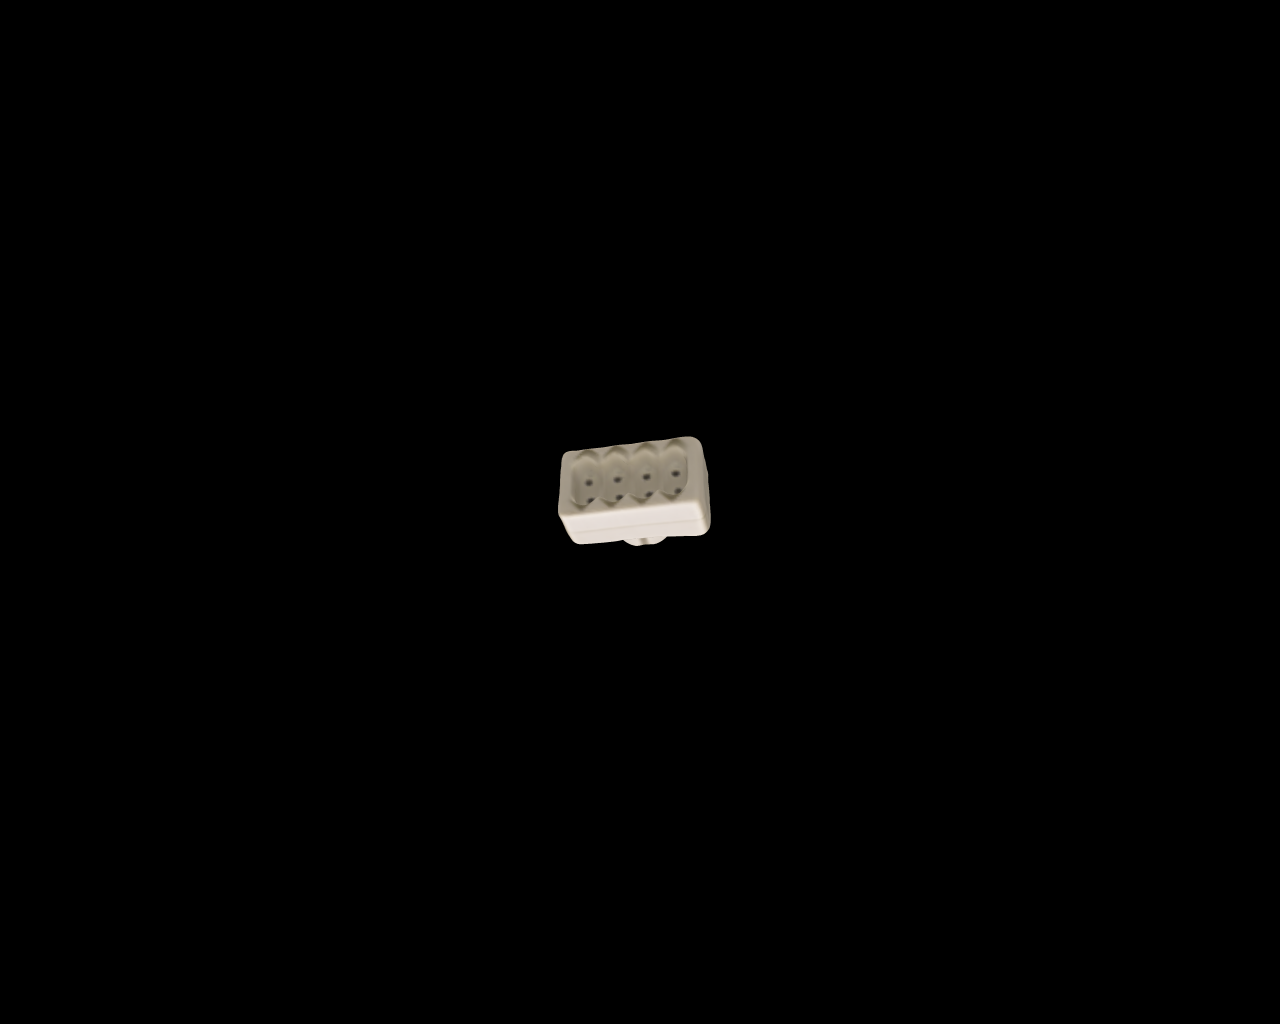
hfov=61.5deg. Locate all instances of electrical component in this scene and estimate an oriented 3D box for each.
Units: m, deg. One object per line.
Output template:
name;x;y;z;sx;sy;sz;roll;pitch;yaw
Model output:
electrical component;0.001;-0.003;0.650;0.083;0.047;0.075;-6;-32;9
